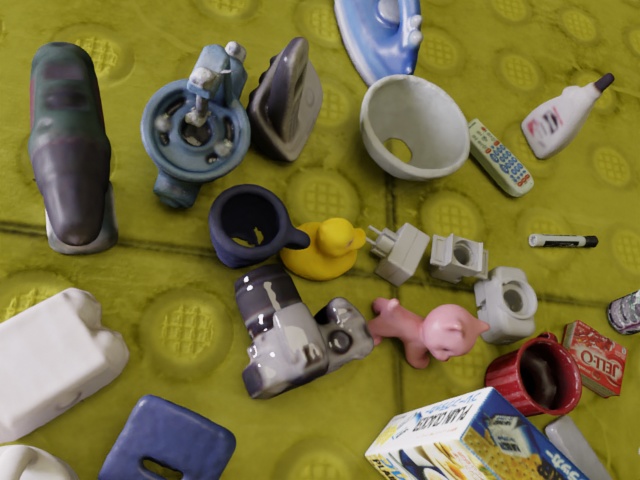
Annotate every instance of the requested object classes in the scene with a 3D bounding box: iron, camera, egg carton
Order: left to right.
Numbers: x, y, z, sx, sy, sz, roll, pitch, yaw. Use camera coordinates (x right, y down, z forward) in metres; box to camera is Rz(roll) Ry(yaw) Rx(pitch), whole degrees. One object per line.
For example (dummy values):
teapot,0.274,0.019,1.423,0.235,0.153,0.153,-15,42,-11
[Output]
egg carton,-0.271,0.120,0.558,0.150,0.069,0.107,-34,81,-29
camera,-0.027,0.090,0.640,0.143,0.100,0.137,-18,74,-25
iron,0.111,-0.336,0.858,0.119,0.141,0.258,-6,69,-22

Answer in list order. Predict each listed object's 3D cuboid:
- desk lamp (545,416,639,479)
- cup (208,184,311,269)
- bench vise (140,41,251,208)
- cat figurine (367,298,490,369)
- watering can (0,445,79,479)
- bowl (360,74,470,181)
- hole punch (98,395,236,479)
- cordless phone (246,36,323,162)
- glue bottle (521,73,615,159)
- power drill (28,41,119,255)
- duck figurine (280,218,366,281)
desk lamp,0.354,0.293,0.620,0.118,0.213,0.203,-26,77,-27
cup,-0.076,-0.002,0.668,0.118,0.095,0.092,17,62,-12
bench vise,-0.135,-0.165,0.648,0.122,0.219,0.207,6,65,-17
cat figurine,0.129,0.103,0.680,0.128,0.117,0.067,26,61,-7
watering can,-0.253,0.215,0.449,0.173,0.194,0.101,-3,68,-20
bowl,0.124,-0.147,0.816,0.168,0.074,0.167,8,65,-16
hole punch,-0.144,0.214,0.548,0.109,0.091,0.101,27,61,-6
cordless phone,-0.031,-0.200,0.721,0.094,0.185,0.147,23,61,-8
glue bottle,0.381,-0.197,0.874,0.037,0.173,0.078,-16,73,-25
power drill,-0.243,-0.066,0.572,0.076,0.208,0.229,-7,69,-22
duck figurine,0.006,0.003,0.700,0.105,0.086,0.077,2,66,-19
